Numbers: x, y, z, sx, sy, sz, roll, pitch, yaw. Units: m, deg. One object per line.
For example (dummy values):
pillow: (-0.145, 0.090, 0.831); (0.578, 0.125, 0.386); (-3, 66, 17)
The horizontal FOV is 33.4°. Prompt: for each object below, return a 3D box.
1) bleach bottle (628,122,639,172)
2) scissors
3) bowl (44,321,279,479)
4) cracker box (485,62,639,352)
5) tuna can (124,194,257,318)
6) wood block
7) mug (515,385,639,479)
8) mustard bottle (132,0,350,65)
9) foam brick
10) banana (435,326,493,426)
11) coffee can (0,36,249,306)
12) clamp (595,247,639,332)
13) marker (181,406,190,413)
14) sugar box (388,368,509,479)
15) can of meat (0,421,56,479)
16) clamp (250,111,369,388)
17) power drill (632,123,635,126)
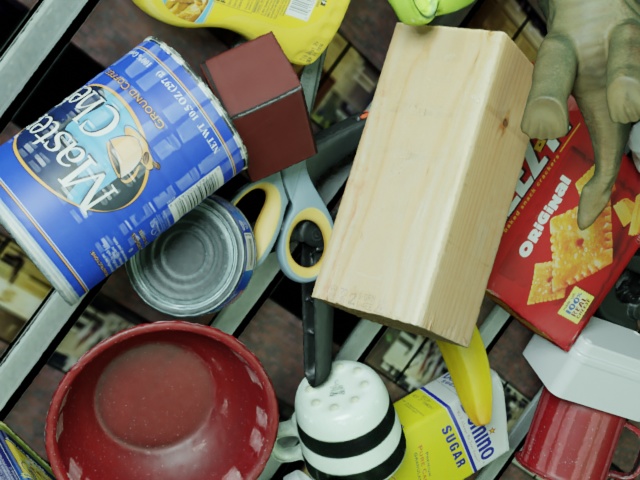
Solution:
bleach bottle: (0.338, -0.061, 0.942); (0.068, 0.102, 0.250); (-28, 150, 33)
scissors: (-0.004, -0.057, 0.753); (0.096, 0.016, 0.202); (31, 87, -16)
bowl: (-0.113, 0.123, 0.758); (0.162, 0.055, 0.162); (-5, 109, -15)
cracker box: (0.181, -0.025, 0.892); (0.213, 0.072, 0.164); (36, 88, -39)
tuna can: (-0.087, 0.009, 0.718); (0.086, 0.086, 0.033); (-62, 172, 5)
wood block: (0.080, -0.038, 0.761); (0.090, 0.090, 0.206); (27, 78, -55)
mug: (0.254, 0.189, 1.019); (0.093, 0.117, 0.081); (-11, 119, -74)
mustard bottle: (-0.069, -0.177, 0.662); (0.191, 0.058, 0.096); (10, 112, -37)
foam brick: (-0.038, -0.084, 0.692); (0.051, 0.053, 0.078); (-25, 153, -5)
banana: (0.098, 0.070, 0.886); (0.197, 0.037, 0.069); (52, 55, -28)
coffee can: (-0.129, -0.043, 0.654); (0.140, 0.103, 0.102); (-39, 127, -13)
clamp: (0.300, 0.068, 1.039); (0.120, 0.039, 0.171); (-50, 123, 1)
marker: (-0.098, 0.173, 0.830); (0.020, 0.020, 0.121); (-20, 121, -25)
sugar box: (0.087, 0.185, 0.943); (0.176, 0.048, 0.093); (-25, 123, -21)
can of meat: (-0.203, 0.183, 0.721); (0.057, 0.084, 0.102); (-41, 128, -11)
clamp: (-0.005, 0.001, 0.797); (0.164, 0.036, 0.210); (41, 84, -30)
power drill: (0.301, -0.203, 0.901); (0.187, 0.057, 0.184); (-47, 132, -8)
